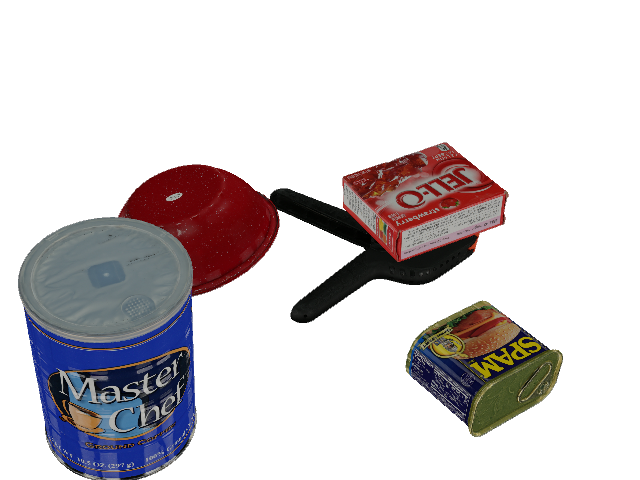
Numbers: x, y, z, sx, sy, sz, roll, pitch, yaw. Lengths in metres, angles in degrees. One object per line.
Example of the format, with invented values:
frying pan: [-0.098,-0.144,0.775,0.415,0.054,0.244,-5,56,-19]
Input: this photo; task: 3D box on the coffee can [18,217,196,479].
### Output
coffee can: [-0.131,0.071,0.680,0.103,0.140,0.103,2,42,-2]

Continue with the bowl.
bowl: [-0.121,-0.019,0.947,0.162,0.055,0.162,-12,37,9]

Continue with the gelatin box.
gelatin box: [0.070,-0.028,0.724,0.089,0.030,0.073,-20,41,-21]

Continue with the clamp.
clamp: [0.055,0.014,1.059,0.210,0.164,0.036,1,-40,-5]

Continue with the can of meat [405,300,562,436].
can of meat: [0.134,0.103,0.885,0.101,0.057,0.084,-21,43,-32]
